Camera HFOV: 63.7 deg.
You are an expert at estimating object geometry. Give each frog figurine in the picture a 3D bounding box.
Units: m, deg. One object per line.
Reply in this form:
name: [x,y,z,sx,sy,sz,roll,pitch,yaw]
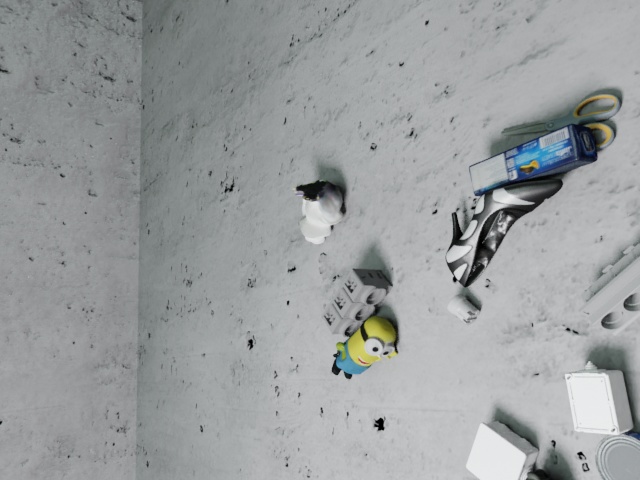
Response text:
frog figurine: [0.004,-0.065,1.292,0.138,0.124,0.156,15,133,43]
